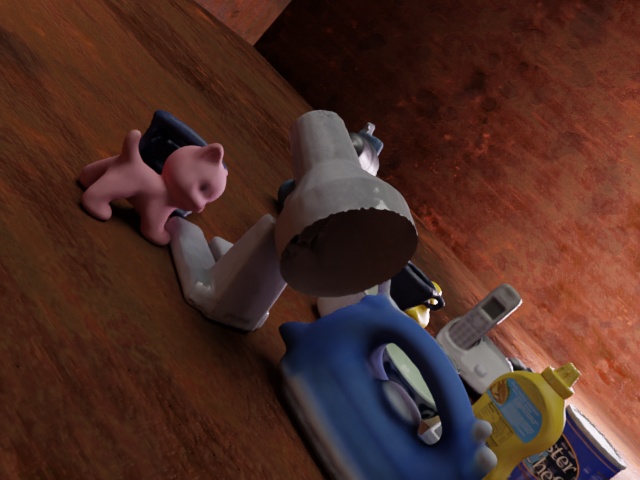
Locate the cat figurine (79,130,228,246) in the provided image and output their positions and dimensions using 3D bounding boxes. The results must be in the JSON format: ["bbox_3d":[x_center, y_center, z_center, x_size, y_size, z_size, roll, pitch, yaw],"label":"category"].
[{"bbox_3d":[-0.147,-0.062,0.558,0.128,0.117,0.067,30,19,-46],"label":"cat figurine"}]

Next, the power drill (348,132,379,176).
[{"bbox_3d":[0.002,-0.056,0.788,0.075,0.208,0.230,46,13,5],"label":"power drill"}]

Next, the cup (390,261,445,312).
[{"bbox_3d":[0.152,0.100,1.009,0.118,0.095,0.091,43,13,-8],"label":"cup"}]

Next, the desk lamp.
[{"bbox_3d":[-0.032,-0.012,0.541,0.118,0.213,0.202,32,18,-43],"label":"desk lamp"}]

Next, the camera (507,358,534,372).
[{"bbox_3d":[0.394,0.293,1.134,0.137,0.100,0.142,32,18,-43],"label":"camera"}]

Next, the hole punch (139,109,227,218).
[{"bbox_3d":[-0.163,-0.095,0.670,0.109,0.091,0.101,42,13,-10],"label":"hole punch"}]

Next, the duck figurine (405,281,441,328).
[{"bbox_3d":[0.192,0.113,1.109,0.105,0.086,0.077,39,14,-22],"label":"duck figurine"}]

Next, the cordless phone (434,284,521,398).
[{"bbox_3d":[0.312,0.181,1.044,0.147,0.185,0.094,48,14,16],"label":"cordless phone"}]

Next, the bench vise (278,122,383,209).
[{"bbox_3d":[0.048,-0.081,0.974,0.207,0.219,0.122,50,14,21],"label":"bench vise"}]

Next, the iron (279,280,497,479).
[{"bbox_3d":[0.075,0.155,0.513,0.257,0.141,0.119,53,15,31],"label":"iron"}]
